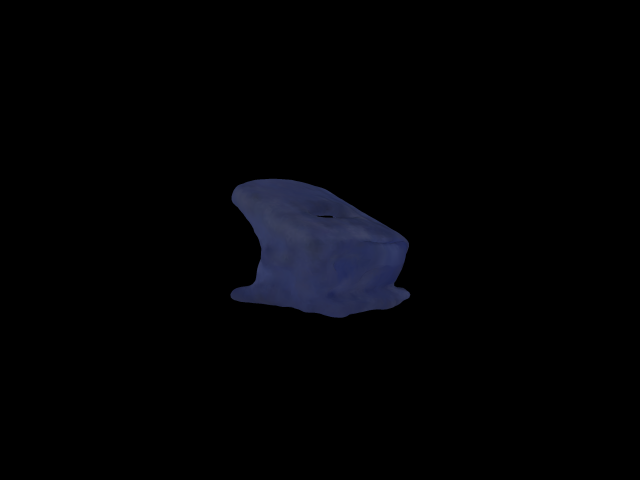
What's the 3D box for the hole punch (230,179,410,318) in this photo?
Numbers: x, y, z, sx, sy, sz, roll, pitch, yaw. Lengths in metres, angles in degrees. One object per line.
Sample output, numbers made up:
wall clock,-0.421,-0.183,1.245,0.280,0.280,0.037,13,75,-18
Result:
hole punch,0.004,0.001,0.400,0.100,0.091,0.109,2,3,41
